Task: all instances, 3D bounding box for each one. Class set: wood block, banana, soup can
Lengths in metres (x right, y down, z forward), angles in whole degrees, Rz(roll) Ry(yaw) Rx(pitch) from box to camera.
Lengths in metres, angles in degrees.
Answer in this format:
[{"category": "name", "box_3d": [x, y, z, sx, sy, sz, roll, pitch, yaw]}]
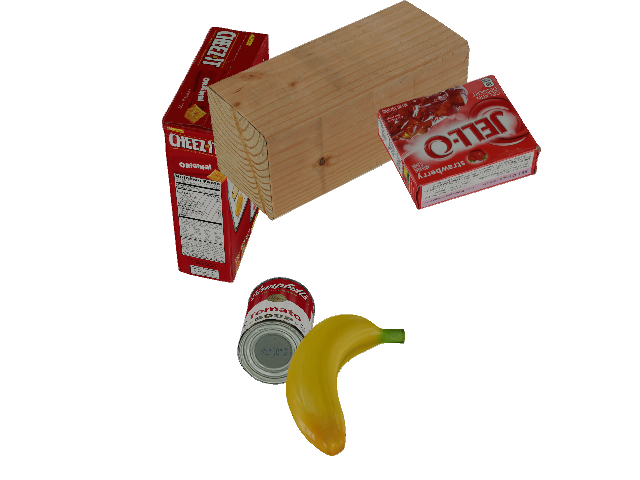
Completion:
[{"category": "wood block", "box_3d": [0.018, -0.114, 0.907, 0.205, 0.091, 0.090, -28, 49, -23]}, {"category": "banana", "box_3d": [0.010, 0.097, 0.803, 0.070, 0.037, 0.197, 6, 22, 16]}, {"category": "soup can", "box_3d": [-0.042, 0.086, 1.022, 0.068, 0.068, 0.102, 0, 20, 3]}]

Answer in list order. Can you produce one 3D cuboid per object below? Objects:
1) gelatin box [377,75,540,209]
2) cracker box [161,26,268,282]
[{"category": "gelatin box", "box_3d": [0.092, -0.067, 0.718, 0.089, 0.073, 0.030, -18, -35, -8]}, {"category": "cracker box", "box_3d": [-0.105, -0.088, 1.120, 0.072, 0.164, 0.214, 10, -43, 8]}]
